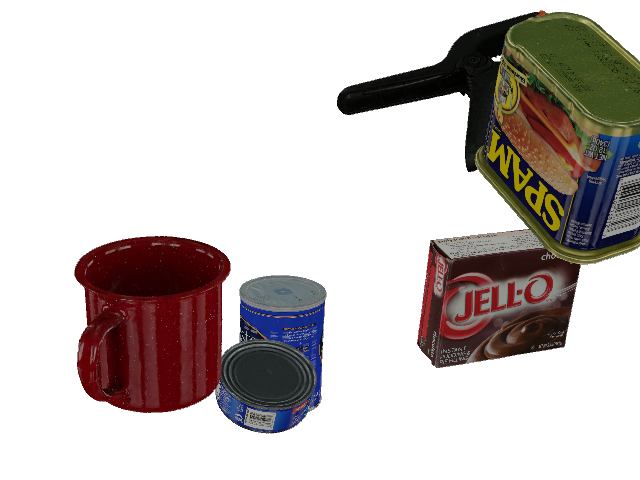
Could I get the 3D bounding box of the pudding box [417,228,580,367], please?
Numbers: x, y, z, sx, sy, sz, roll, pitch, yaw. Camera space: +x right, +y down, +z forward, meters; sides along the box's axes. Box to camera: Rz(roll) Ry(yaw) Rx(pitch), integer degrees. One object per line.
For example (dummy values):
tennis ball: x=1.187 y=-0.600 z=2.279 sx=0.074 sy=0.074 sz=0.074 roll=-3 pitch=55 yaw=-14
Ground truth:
pudding box: x=0.131 y=0.040 z=0.781 sx=0.113 sy=0.090 sz=0.039 roll=-8 pitch=31 yaw=-21

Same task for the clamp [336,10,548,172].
clamp: x=0.142 y=-0.139 z=0.944 sx=0.209 sy=0.036 sz=0.165 roll=-32 pitch=45 yaw=-20

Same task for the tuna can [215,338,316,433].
tuna can: x=-0.048 y=0.127 z=0.930 sx=0.086 sy=0.034 sz=0.086 roll=8 pitch=36 yaw=-6

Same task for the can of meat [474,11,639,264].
can of meat: x=0.127 y=-0.053 z=0.537 sx=0.057 sy=0.084 sz=0.102 roll=-15 pitch=46 yaw=-19

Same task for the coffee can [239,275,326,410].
coffee can: x=-0.047 y=0.124 z=1.276 sx=0.103 sy=0.140 sz=0.103 roll=2 pitch=19 yaw=-1

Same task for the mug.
mug: x=-0.106 y=0.056 z=0.646 sx=0.093 sy=0.081 sz=0.117 roll=11 pitch=25 yaw=20
